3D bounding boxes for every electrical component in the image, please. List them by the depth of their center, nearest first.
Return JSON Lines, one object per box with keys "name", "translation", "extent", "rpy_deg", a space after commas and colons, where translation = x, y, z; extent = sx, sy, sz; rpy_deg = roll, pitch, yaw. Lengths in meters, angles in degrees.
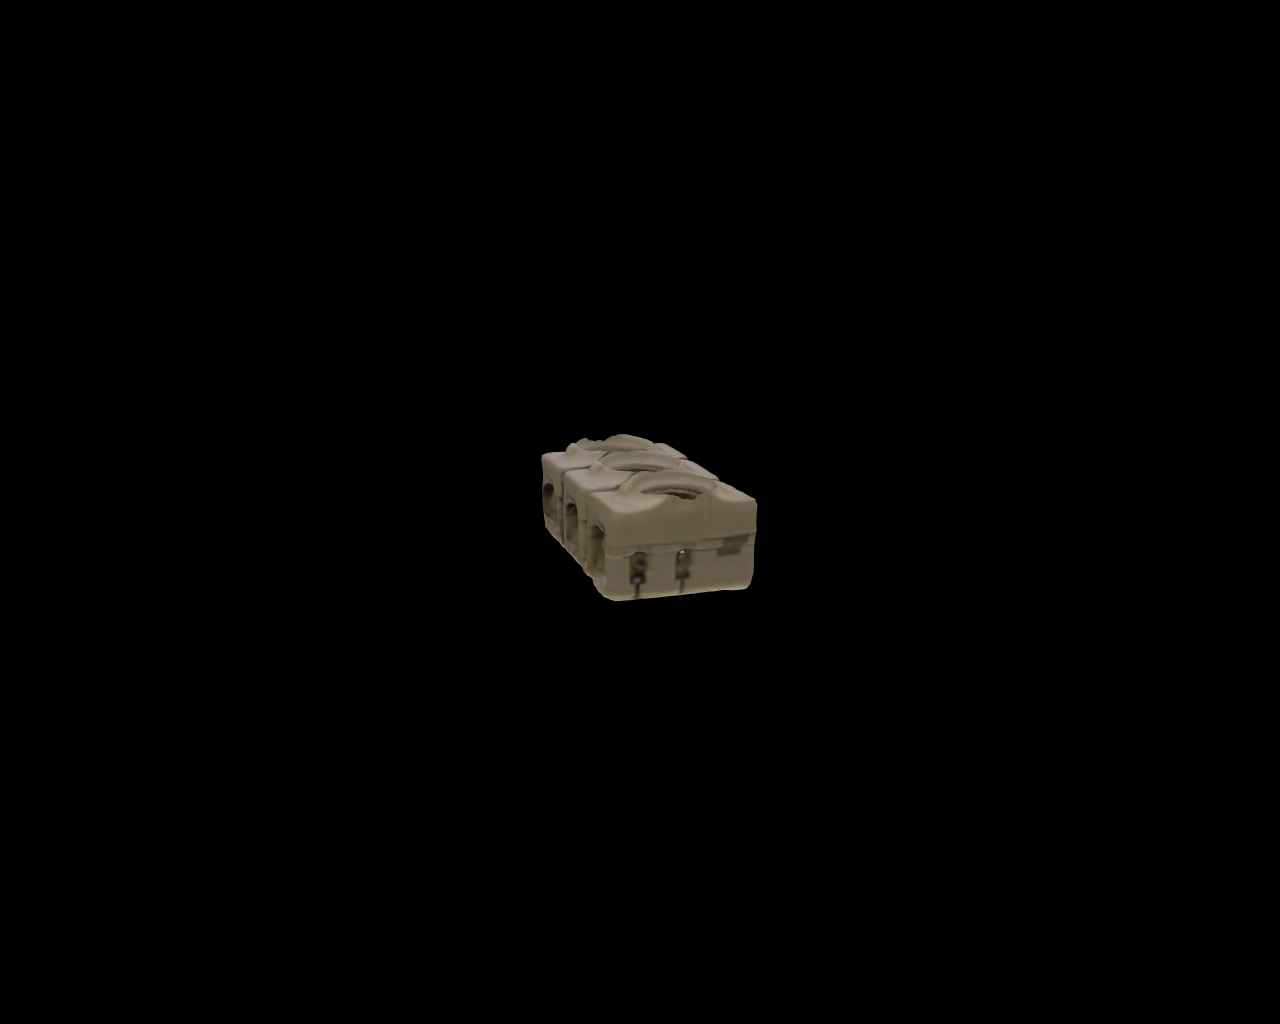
{"name": "electrical component", "translation": [0.001, -0.003, 0.650], "extent": [0.090, 0.061, 0.150], "rpy_deg": [-6, 17, -19]}
